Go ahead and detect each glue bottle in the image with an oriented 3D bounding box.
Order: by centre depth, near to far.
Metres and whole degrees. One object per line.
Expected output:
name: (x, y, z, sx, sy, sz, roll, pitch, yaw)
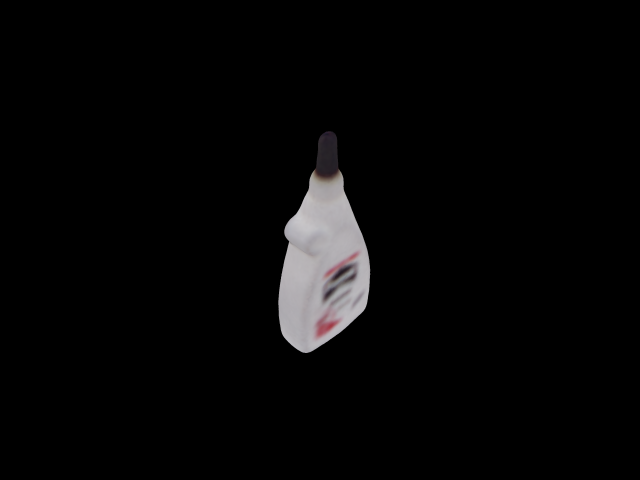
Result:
glue bottle: (0.004, 0.001, 0.400, 0.037, 0.173, 0.078, 31, 51, 30)
